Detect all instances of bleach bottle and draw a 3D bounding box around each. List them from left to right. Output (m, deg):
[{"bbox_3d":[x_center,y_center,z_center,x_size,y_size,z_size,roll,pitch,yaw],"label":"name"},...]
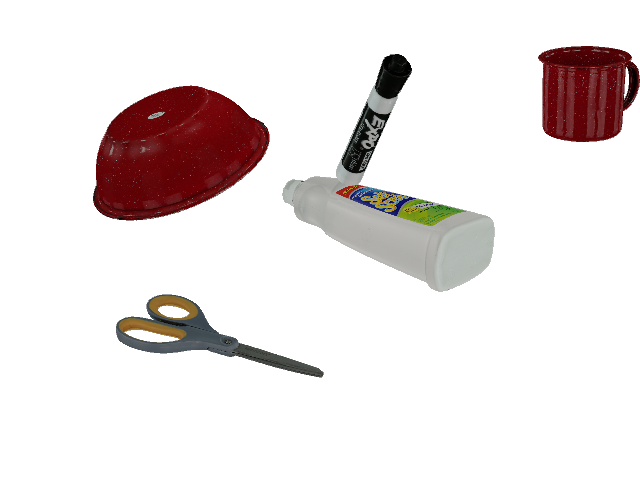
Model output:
[{"bbox_3d":[0.053,-0.020,1.124,0.251,0.068,0.102,20,27,39],"label":"bleach bottle"}]

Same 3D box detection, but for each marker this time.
[{"bbox_3d":[0.034,-0.077,0.690,0.020,0.020,0.121,0,-32,-16],"label":"marker"}]

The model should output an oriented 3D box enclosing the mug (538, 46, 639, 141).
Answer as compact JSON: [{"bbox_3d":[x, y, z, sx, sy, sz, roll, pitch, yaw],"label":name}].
[{"bbox_3d":[0.283,-0.154,1.111,0.117,0.081,0.093,-14,25,-24],"label":"mug"}]

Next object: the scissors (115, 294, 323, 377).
[{"bbox_3d":[-0.093,0.089,1.026,0.202,0.016,0.096,7,30,2],"label":"scissors"}]

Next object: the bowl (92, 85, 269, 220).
[{"bbox_3d":[-0.127,-0.084,0.899,0.162,0.055,0.162,-16,31,10],"label":"bowl"}]
